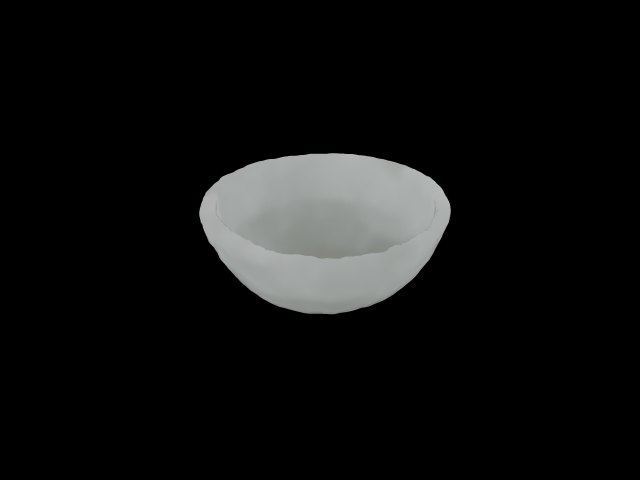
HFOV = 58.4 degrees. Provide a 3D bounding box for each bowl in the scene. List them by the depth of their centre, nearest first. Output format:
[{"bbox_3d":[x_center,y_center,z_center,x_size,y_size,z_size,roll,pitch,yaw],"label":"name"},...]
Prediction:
[{"bbox_3d":[0.004,0.001,0.400,0.167,0.075,0.167,0,30,0],"label":"bowl"}]
